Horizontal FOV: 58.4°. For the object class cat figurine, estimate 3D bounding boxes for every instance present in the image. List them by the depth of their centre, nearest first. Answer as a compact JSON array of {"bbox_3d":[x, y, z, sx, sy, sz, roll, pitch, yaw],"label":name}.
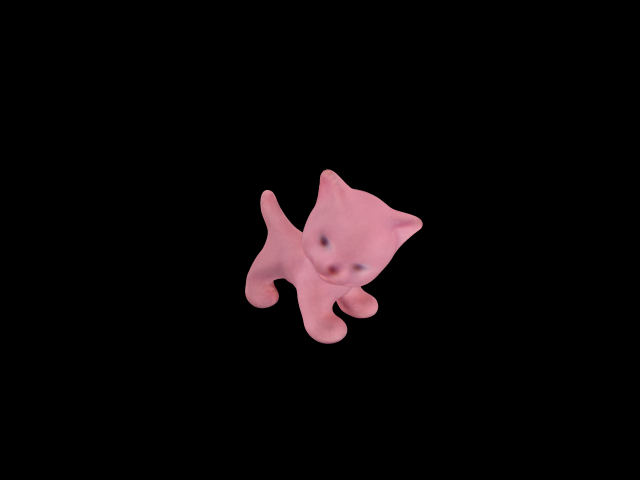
[{"bbox_3d":[0.004,0.001,0.400,0.127,0.118,0.067,21,33,36],"label":"cat figurine"}]
